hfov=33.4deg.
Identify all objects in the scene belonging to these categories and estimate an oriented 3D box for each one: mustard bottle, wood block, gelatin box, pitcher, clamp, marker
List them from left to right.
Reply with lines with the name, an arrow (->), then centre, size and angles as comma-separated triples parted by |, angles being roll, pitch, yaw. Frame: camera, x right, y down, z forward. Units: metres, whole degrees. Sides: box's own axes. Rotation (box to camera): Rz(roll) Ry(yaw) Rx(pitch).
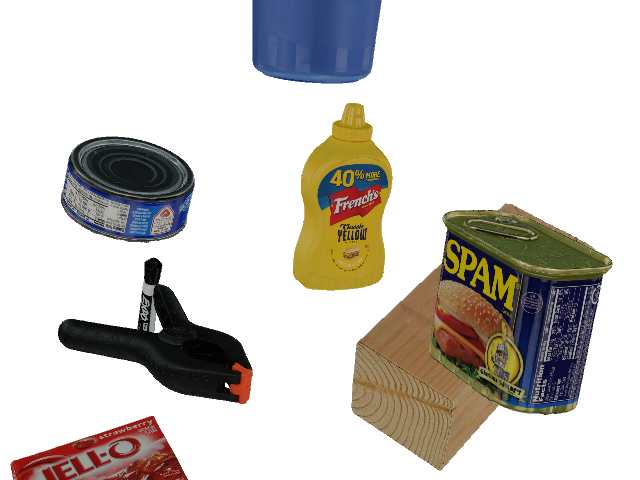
gelatin box -> -0.125, 0.141, 0.607 | 0.089, 0.030, 0.073 | -15, 28, -20
marker -> -0.184, 0.068, 1.147 | 0.020, 0.121, 0.020 | 8, 37, -7
clamp -> -0.118, 0.084, 0.889 | 0.172, 0.039, 0.120 | 21, 34, 24
pitcher -> 0.007, -0.260, 0.914 | 0.145, 0.243, 0.149 | 6, 17, 7
mustard bottle -> 0.026, -0.046, 1.099 | 0.096, 0.192, 0.058 | -3, 21, -22
wood block -> 0.125, 0.071, 0.861 | 0.091, 0.090, 0.205 | 31, 51, 27

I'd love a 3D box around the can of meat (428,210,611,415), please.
can of meat -> 0.105, 0.037, 0.587 | 0.057, 0.084, 0.102 | -2, 19, -26

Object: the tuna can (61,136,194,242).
tuna can -> -0.128, -0.036, 0.715 | 0.086, 0.034, 0.086 | 13, 29, -8
